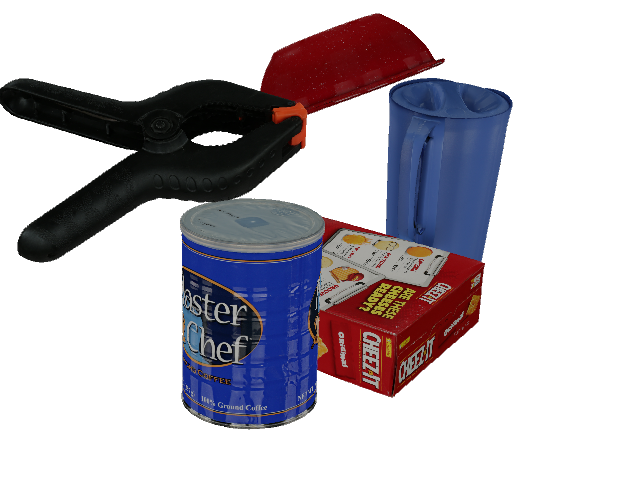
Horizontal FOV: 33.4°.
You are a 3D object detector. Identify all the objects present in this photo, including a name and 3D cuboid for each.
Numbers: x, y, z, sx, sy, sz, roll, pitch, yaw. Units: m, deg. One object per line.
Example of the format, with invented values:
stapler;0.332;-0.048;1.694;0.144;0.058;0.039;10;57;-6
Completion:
clamp;-0.096;-0.058;0.591;0.171;0.120;0.039;-16;-27;-18
coffee can;-0.051;0.051;0.777;0.103;0.140;0.103;2;19;-1
cracker box;0.018;0.052;0.978;0.214;0.072;0.163;17;30;31
bowl;0.014;-0.139;0.852;0.162;0.055;0.162;-20;7;2
pitcher;0.130;-0.049;1.195;0.149;0.243;0.145;-6;28;-18
